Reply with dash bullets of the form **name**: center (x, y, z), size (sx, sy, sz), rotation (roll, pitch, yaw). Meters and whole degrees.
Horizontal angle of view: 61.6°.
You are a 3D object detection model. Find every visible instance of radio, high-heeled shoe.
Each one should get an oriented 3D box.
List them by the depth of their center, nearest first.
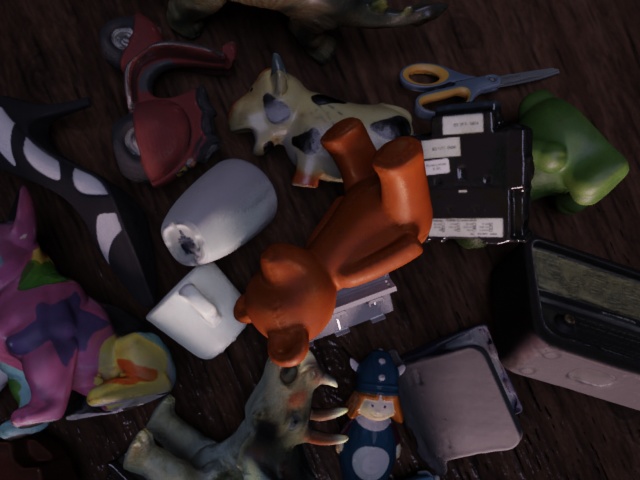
- **high-heeled shoe**: center (-0.264, -0.031, 0.535), size (0.145, 0.086, 0.248), rotation (-20, 88, 0)
- **radio**: center (0.300, 0.094, 0.561), size (0.230, 0.073, 0.131), rotation (17, 53, -4)

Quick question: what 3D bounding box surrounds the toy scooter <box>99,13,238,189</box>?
- **toy scooter**: center (-0.146, -0.147, 0.551), size (0.135, 0.075, 0.183), rotation (-9, 85, -6)

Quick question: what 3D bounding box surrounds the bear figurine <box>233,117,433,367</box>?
- **bear figurine**: center (0.001, 0.002, 0.472), size (0.196, 0.120, 0.131), rotation (-35, 127, -12)

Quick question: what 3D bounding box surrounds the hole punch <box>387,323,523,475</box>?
- **hole punch**: center (0.146, 0.159, 0.571), size (0.116, 0.092, 0.142), rotation (-23, 91, 28)

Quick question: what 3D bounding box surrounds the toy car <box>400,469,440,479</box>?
- **toy car**: center (0.078, 0.310, 0.531), size (0.162, 0.103, 0.109), rotation (-38, 72, -6)

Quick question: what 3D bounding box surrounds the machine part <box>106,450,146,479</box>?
- **machine part**: center (-0.204, 0.271, 0.547), size (0.139, 0.039, 0.084), rotation (-45, 98, -7)

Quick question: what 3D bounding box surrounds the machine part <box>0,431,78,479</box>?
- **machine part**: center (-0.314, 0.269, 0.505), size (0.179, 0.056, 0.179), rotation (-1, 78, 7)

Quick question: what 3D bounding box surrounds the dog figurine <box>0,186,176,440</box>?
- **dog figurine**: center (-0.247, 0.062, 0.511), size (0.191, 0.108, 0.219), rotation (-6, 73, -35)

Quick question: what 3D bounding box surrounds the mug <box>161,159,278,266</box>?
- **mug**: center (-0.112, -0.022, 0.526), size (0.110, 0.107, 0.080), rotation (-4, 117, 28)

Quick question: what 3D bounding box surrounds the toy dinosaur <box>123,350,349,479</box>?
- **toy dinosaur**: center (-0.115, 0.281, 0.479), size (0.192, 0.131, 0.405), rotation (27, 73, -2)

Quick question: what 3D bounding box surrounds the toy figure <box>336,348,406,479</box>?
- **toy figure**: center (0.055, 0.186, 0.548), size (0.064, 0.058, 0.154), rotation (-5, 111, -28)

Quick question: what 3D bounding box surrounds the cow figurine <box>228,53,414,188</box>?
- **cow figurine**: center (0.002, -0.116, 0.560), size (0.195, 0.085, 0.127), rotation (6, 93, -3)

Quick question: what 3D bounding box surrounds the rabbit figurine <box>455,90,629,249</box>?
- **rabbit figurine**: center (0.200, -0.068, 0.566), size (0.170, 0.121, 0.159), rotation (-37, 88, 9)

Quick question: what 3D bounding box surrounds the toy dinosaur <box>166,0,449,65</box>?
- **toy dinosaur**: center (-0.100, -0.274, 0.499), size (0.472, 0.198, 0.105), rotation (10, 84, -7)

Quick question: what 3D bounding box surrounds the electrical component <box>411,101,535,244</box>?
- **electrical component**: center (0.144, -0.064, 0.518), size (0.115, 0.058, 0.134), rotation (2, 100, 26)
